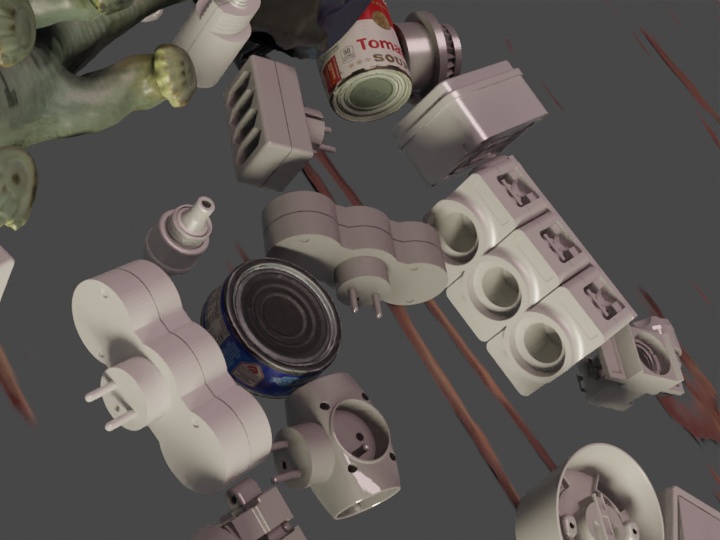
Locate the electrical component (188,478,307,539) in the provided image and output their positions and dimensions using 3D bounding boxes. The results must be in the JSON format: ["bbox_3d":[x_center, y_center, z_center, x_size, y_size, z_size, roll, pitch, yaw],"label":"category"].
[{"bbox_3d":[-0.062,0.150,0.568,0.055,0.048,0.066,-24,82,-51],"label":"electrical component"}]

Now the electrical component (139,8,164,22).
[{"bbox_3d":[-0.153,-0.212,0.768,0.048,0.062,0.048,22,47,-25],"label":"electrical component"}]

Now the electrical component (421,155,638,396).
[{"bbox_3d":[0.115,0.006,0.792,0.062,0.089,0.150,-27,77,-47],"label":"electrical component"}]

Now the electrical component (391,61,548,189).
[{"bbox_3d":[0.090,-0.121,0.881,0.113,0.078,0.057,-27,80,-47],"label":"electrical component"}]

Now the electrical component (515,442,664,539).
[{"bbox_3d":[0.154,0.173,0.711,0.099,0.064,0.099,22,47,-25],"label":"electrical component"}]

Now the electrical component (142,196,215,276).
[{"bbox_3d":[-0.107,-0.023,0.656,0.035,0.061,0.035,22,47,-25],"label":"electrical component"}]

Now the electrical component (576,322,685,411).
[{"bbox_3d":[0.206,0.077,0.830,0.081,0.064,0.042,14,51,-30],"label":"electrical component"}]

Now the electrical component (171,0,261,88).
[{"bbox_3d":[-0.101,-0.172,0.764,0.043,0.081,0.043,22,47,-25],"label":"electrical component"}]

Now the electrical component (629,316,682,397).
[{"bbox_3d":[0.242,0.073,0.878,0.043,0.043,0.062,9,54,-34],"label":"electrical component"}]

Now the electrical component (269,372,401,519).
[{"bbox_3d":[-0.024,0.107,0.634,0.079,0.044,0.077,-7,63,-42],"label":"electrical component"}]

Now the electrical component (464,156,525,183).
[{"bbox_3d":[0.104,-0.067,0.878,0.040,0.040,0.078,52,42,7],"label":"electrical component"}]

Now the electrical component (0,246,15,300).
[{"bbox_3d":[-0.232,-0.003,0.551,0.077,0.047,0.066,43,41,8],"label":"electrical component"}]

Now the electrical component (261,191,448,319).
[{"bbox_3d":[0.000,0.000,0.731,0.138,0.052,0.073,14,49,-30],"label":"electrical component"}]

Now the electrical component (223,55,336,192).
[{"bbox_3d":[-0.051,-0.101,0.775,0.076,0.047,0.083,10,53,-33],"label":"electrical component"}]

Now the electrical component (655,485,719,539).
[{"bbox_3d":[0.225,0.198,0.752,0.062,0.061,0.096,32,43,-15],"label":"electrical component"}]

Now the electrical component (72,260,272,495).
[{"bbox_3d":[-0.116,0.063,0.588,0.074,0.052,0.138,-27,77,-47],"label":"electrical component"}]
